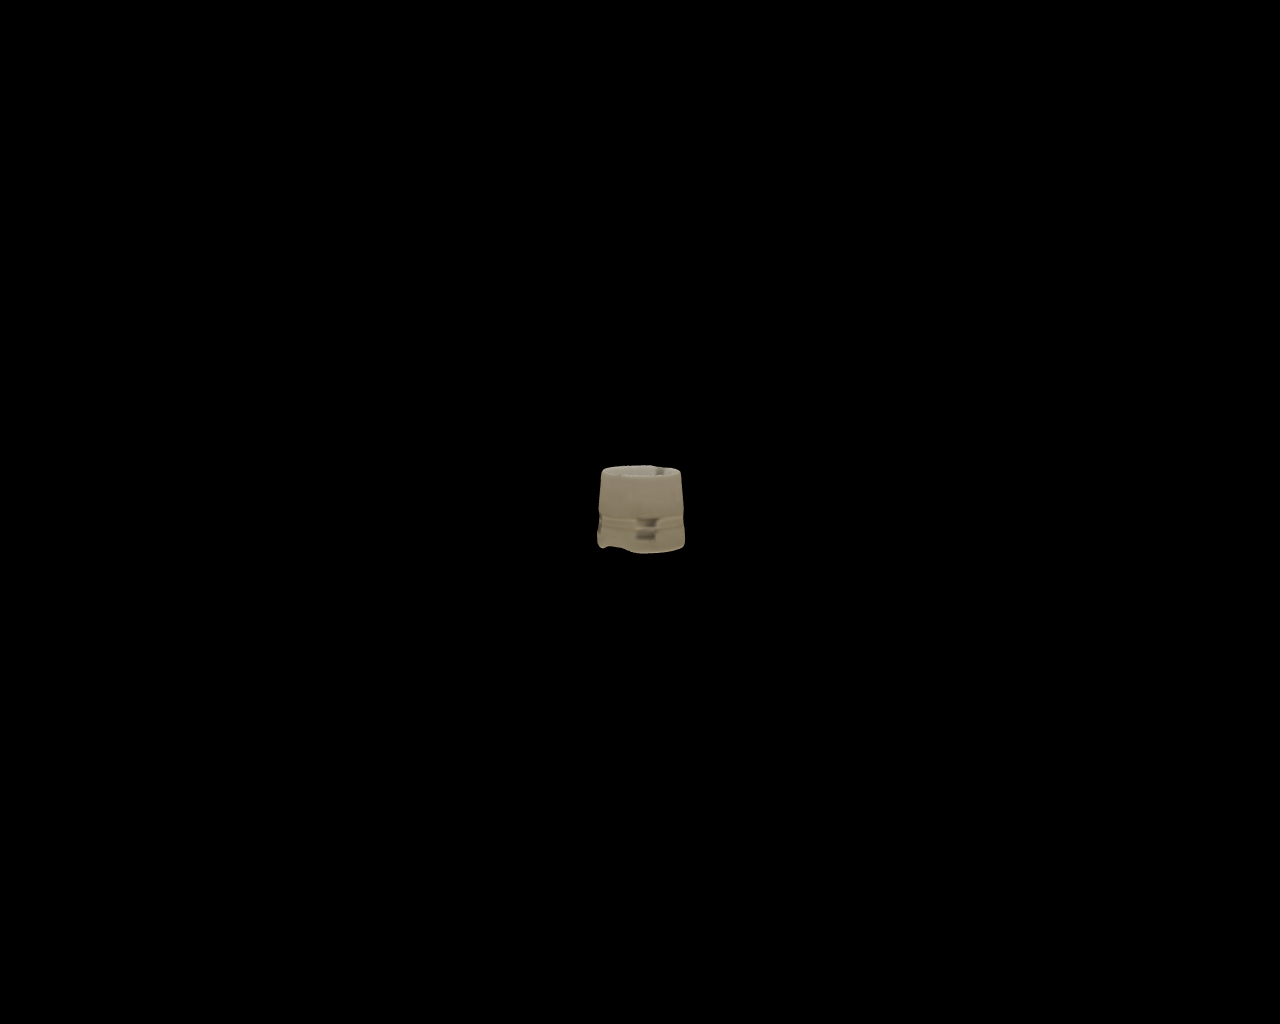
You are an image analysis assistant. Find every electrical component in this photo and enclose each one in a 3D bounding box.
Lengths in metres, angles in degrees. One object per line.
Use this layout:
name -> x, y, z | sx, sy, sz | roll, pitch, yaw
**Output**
electrical component -> 0.001, -0.003, 0.650 | 0.055, 0.047, 0.055 | 0, 10, 0
